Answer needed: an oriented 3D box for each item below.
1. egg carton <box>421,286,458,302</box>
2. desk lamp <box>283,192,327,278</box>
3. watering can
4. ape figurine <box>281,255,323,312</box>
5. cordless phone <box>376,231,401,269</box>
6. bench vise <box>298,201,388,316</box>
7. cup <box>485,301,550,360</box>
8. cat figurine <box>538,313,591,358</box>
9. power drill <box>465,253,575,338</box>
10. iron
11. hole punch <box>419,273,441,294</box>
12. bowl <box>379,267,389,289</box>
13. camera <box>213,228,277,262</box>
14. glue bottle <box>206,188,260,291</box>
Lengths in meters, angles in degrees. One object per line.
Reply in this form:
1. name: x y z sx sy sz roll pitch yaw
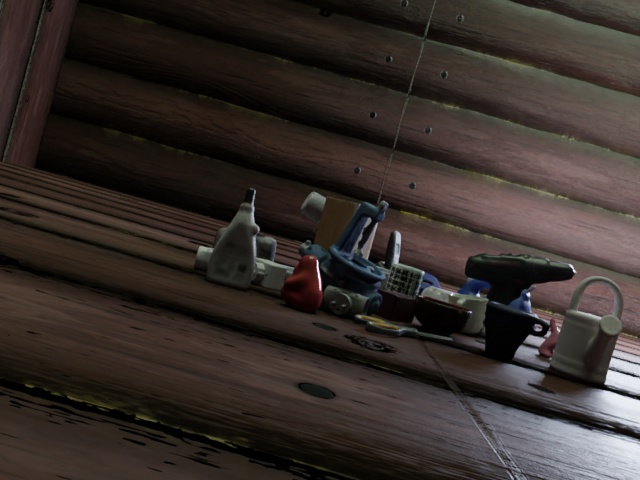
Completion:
1. egg carton: 0.326 0.166 1.435 0.150 0.069 0.107 15 2 -14
2. desk lamp: 0.012 0.005 1.356 0.203 0.213 0.118 15 2 -12
3. watering can: 0.514 0.165 1.077 0.101 0.194 0.172 15 2 -15
4. ape figurine: -0.025 0.070 0.958 0.078 0.092 0.076 15 2 -34
5. cordless phone: 0.227 0.069 1.729 0.094 0.185 0.148 16 2 23
6. bench vise: 0.043 0.018 1.105 0.206 0.220 0.122 16 2 21
7. cup: 0.345 0.171 1.026 0.117 0.095 0.092 17 2 41
8. cat figurine: 0.552 0.211 1.234 0.127 0.118 0.067 17 2 31
9. power drill: 0.430 0.128 1.289 0.229 0.208 0.076 16 2 14
10. iron: 0.461 0.163 1.562 0.257 0.141 0.119 17 2 44
11. hole punch: 0.299 0.140 1.651 0.109 0.091 0.101 15 2 -15
12. bowl: 0.170 0.116 1.526 0.167 0.075 0.167 16 2 0
13. camera: -0.167 0.012 1.369 0.143 0.101 0.137 16 2 8
14. glue bottle: -0.137 -0.005 0.982 0.078 0.173 0.037 16 2 -4
